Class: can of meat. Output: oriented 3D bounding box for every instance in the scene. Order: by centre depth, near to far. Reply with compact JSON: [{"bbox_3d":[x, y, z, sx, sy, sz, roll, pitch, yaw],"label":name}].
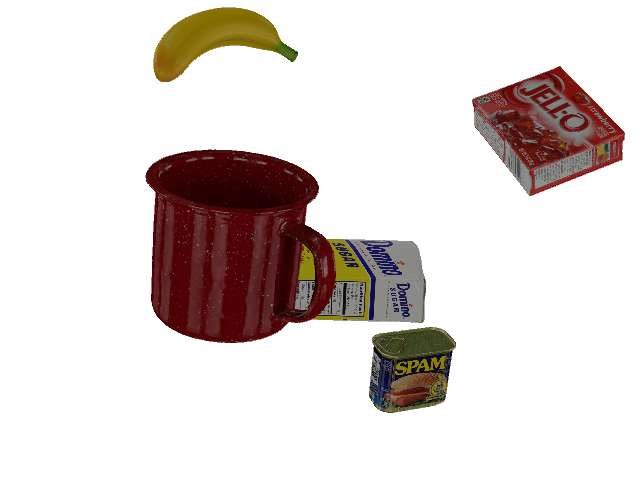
[{"bbox_3d":[0.112,0.161,1.325,0.102,0.084,0.057,-5,27,-21],"label":"can of meat"}]

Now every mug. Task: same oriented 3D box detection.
[{"bbox_3d":[-0.041,0.007,0.582,0.117,0.081,0.093,20,27,29],"label":"mug"}]

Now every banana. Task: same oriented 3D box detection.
[{"bbox_3d":[-0.100,-0.194,1.033,0.070,0.037,0.197,44,38,20],"label":"banana"}]

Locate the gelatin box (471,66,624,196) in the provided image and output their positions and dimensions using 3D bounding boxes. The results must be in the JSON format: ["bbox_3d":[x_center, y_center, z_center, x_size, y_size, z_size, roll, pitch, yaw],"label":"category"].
[{"bbox_3d":[0.159,-0.079,0.753,0.073,0.030,0.089,-21,46,-8],"label":"gelatin box"}]

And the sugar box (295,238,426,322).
[{"bbox_3d":[-0.005,0.030,0.882,0.176,0.048,0.093,-1,20,0],"label":"sugar box"}]
